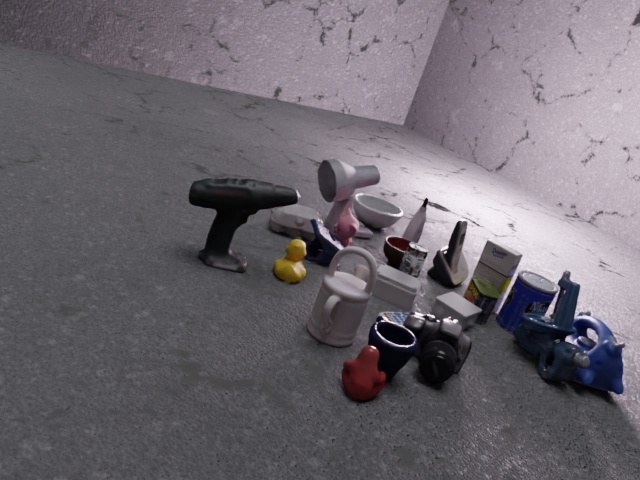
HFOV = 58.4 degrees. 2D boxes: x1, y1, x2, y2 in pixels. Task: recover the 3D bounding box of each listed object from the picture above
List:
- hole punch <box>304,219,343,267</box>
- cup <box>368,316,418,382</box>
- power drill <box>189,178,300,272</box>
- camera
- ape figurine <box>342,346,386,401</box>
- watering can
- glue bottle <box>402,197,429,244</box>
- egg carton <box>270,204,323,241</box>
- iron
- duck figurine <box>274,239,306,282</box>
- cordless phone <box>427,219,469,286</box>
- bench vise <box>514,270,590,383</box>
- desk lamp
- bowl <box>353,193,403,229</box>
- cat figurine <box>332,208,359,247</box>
[{"bbox_3d":[0.013,0.005,1.456,0.101,0.091,0.108,13,22,-16],"label":"hole punch"},{"bbox_3d":[0.118,0.204,1.059,0.092,0.095,0.117,10,23,-22],"label":"cup"},{"bbox_3d":[-0.178,-0.040,1.244,0.230,0.208,0.075,13,22,-15],"label":"power drill"},{"bbox_3d":[0.223,0.209,1.127,0.143,0.101,0.137,23,22,11],"label":"camera"},{"bbox_3d":[0.078,0.223,0.984,0.077,0.092,0.076,26,22,17],"label":"ape figurine"},{"bbox_3d":[0.050,0.098,1.120,0.101,0.194,0.173,17,21,-4],"label":"watering can"},{"bbox_3d":[0.289,-0.048,1.704,0.037,0.173,0.078,29,24,24],"label":"glue bottle"},{"bbox_3d":[-0.063,-0.052,1.560,0.150,0.069,0.107,15,22,-12],"label":"egg carton"},{"bbox_3d":[0.622,0.239,1.335,0.119,0.141,0.258,17,21,-6],"label":"iron"},{"bbox_3d":[-0.061,0.042,1.313,0.077,0.086,0.104,19,21,0],"label":"duck figurine"},{"bbox_3d":[0.384,0.026,1.588,0.094,0.185,0.148,28,23,23],"label":"cordless phone"},{"bbox_3d":[0.545,0.192,1.275,0.122,0.220,0.206,3,26,-35],"label":"bench vise"},{"bbox_3d":[0.080,-0.126,1.660,0.204,0.213,0.117,5,25,-32],"label":"desk lamp"},{"bbox_3d":[0.175,-0.082,1.827,0.167,0.075,0.167,17,21,-6],"label":"bowl"},{"bbox_3d":[0.071,-0.034,1.564,0.067,0.118,0.128,18,21,-2],"label":"cat figurine"}]
